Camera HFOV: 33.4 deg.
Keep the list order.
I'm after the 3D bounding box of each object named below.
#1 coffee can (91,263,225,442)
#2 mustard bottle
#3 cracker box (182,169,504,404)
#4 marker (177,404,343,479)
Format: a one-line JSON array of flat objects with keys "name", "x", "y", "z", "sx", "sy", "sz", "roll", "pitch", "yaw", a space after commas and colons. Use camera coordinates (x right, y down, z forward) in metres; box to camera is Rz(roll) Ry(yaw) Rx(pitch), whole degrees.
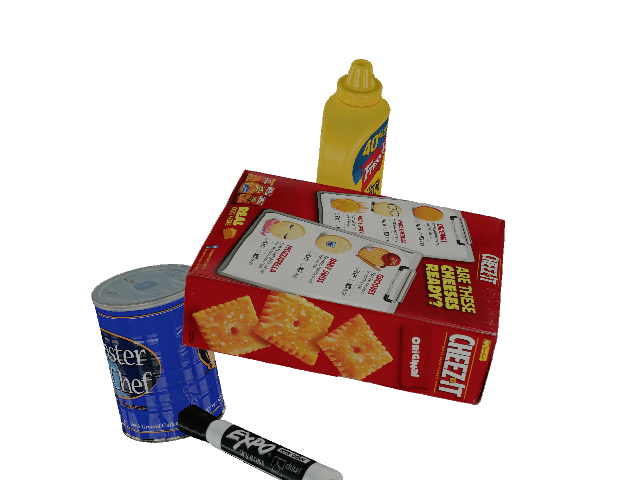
[{"name": "coffee can", "x": -0.152, "y": 0.105, "z": 1.014, "sx": 0.103, "sy": 0.140, "sz": 0.103, "roll": -8, "pitch": 18, "yaw": 2}, {"name": "mustard bottle", "x": 0.030, "y": -0.081, "z": 1.002, "sx": 0.058, "sy": 0.192, "sz": 0.096, "roll": 20, "pitch": 40, "yaw": 20}, {"name": "cracker box", "x": 0.023, "y": 0.030, "z": 0.791, "sx": 0.214, "sy": 0.072, "sz": 0.164, "roll": 11, "pitch": 31, "yaw": 6}, {"name": "marker", "x": -0.039, "y": 0.122, "z": 0.622, "sx": 0.121, "sy": 0.020, "sz": 0.020, "roll": 17, "pitch": 10, "yaw": 37}]
